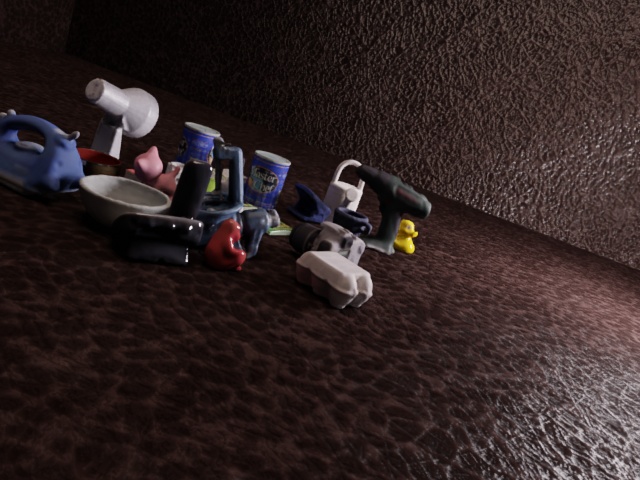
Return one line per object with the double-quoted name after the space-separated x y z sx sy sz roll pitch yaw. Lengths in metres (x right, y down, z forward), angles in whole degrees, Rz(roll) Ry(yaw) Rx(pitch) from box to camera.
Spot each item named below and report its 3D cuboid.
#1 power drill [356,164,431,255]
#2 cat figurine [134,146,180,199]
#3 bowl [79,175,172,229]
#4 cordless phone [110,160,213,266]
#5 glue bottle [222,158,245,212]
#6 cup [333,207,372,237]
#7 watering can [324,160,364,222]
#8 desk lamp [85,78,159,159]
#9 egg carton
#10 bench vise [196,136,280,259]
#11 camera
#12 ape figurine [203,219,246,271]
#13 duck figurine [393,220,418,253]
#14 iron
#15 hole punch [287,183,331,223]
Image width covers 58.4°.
0.175 -0.076 1.555 0.230 0.208 0.075 17 15 -9 "power drill"
-0.373 -0.151 1.299 0.128 0.118 0.067 3 23 -48 "cat figurine"
-0.366 -0.059 1.065 0.167 0.075 0.167 19 15 -5 "bowl"
-0.264 -0.058 0.978 0.148 0.185 0.093 6 20 -41 "cordless phone"
-0.192 -0.094 1.221 0.078 0.173 0.037 15 16 -16 "glue bottle"
0.077 -0.021 1.455 0.117 0.095 0.092 31 19 37 "cup"
0.075 -0.137 1.670 0.101 0.194 0.172 9 18 -34 "watering can"
-0.504 -0.273 1.376 0.117 0.213 0.204 25 16 21 "desk lamp"
0.027 0.074 1.108 0.149 0.069 0.108 31 19 37 "egg carton"
-0.175 -0.084 1.114 0.208 0.220 0.121 4 22 -46 "bench vise"
0.012 0.005 1.272 0.136 0.101 0.144 28 17 29 "camera"
-0.171 0.006 1.051 0.076 0.092 0.077 8 19 -37 "ape figurine"
0.240 -0.019 1.675 0.104 0.086 0.078 31 19 37 "duck figurine"
-0.567 -0.180 1.106 0.257 0.141 0.119 24 15 15 "iron"
-0.025 -0.105 1.629 0.101 0.091 0.108 8 19 -39 "hole punch"
